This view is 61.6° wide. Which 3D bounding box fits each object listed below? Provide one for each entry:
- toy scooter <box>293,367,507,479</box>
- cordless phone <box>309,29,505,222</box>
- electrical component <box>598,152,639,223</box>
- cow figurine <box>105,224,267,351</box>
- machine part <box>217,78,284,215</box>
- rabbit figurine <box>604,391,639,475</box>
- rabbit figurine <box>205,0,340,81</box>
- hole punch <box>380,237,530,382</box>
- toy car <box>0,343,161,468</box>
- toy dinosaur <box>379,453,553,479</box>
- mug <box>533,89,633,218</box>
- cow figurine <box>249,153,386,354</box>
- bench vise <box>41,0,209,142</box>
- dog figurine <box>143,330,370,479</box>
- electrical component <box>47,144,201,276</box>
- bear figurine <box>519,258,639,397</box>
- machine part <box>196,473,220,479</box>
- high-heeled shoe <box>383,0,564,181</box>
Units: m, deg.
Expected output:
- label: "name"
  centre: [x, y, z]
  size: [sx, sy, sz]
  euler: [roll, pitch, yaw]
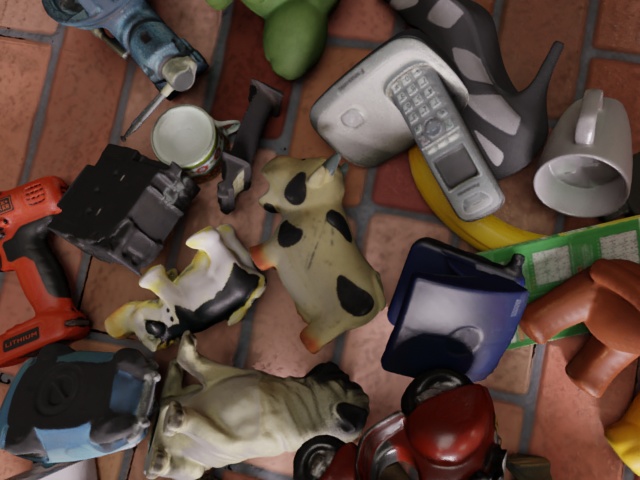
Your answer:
- label: "toy scooter"
  centre: [0.077, 0.191, 0.427]
  size: [0.184, 0.075, 0.135]
  euler: [-26, 42, -7]
- label: "cordless phone"
  centre: [0.087, -0.089, 0.521]
  size: [0.146, 0.089, 0.184]
  euler: [-31, 83, 38]
- label: "electrical component"
  centre: [0.317, -0.057, 0.541]
  size: [0.094, 0.021, 0.063]
  euler: [-25, 81, 4]
- label: "cow figurine"
  centre: [-0.137, 0.066, 0.554]
  size: [0.167, 0.068, 0.098]
  euler: [-40, 84, 9]
- label: "machine part"
  centre: [-0.078, -0.098, 0.564]
  size: [0.039, 0.084, 0.139]
  euler: [19, 77, 3]
- label: "rabbit figurine"
  centre: [0.349, 0.164, 0.437]
  size: [0.122, 0.173, 0.162]
  euler: [43, 94, 13]
- label: "rabbit figurine"
  centre: [-0.043, -0.262, 0.578]
  size: [0.159, 0.121, 0.170]
  euler: [-30, 99, -5]
- label: "hole punch"
  centre: [0.121, 0.073, 0.494]
  size: [0.116, 0.092, 0.142]
  euler: [19, 114, 10]
- label: "toy car"
  centre: [-0.225, 0.167, 0.536]
  size: [0.162, 0.102, 0.109]
  euler: [-7, 54, 11]
- label: "toy dinosaur"
  centre: [0.189, 0.302, 0.478]
  size: [0.472, 0.105, 0.198]
  euler: [-3, 91, 15]
- label: "mug"
  centre: [0.252, -0.094, 0.509]
  size: [0.081, 0.109, 0.107]
  euler: [4, 49, 33]
- label: "cow figurine"
  centre: [-0.001, -0.002, 0.541]
  size: [0.127, 0.085, 0.195]
  euler: [-32, 78, 8]
- label: "bench vise"
  centre: [-0.216, -0.244, 0.526]
  size: [0.129, 0.240, 0.224]
  euler: [-31, 65, 6]
- label: "dog figurine"
  centre: [-0.064, 0.184, 0.531]
  size: [0.190, 0.172, 0.121]
  euler: [17, 52, -17]
- label: "electrical component"
  centre: [-0.209, -0.035, 0.556]
  size: [0.134, 0.058, 0.115]
  euler: [15, 65, 32]
- label: "bear figurine"
  centre: [0.267, 0.091, 0.425]
  size: [0.120, 0.196, 0.132]
  euler: [43, 101, -14]
- label: "machine part"
  centre: [-0.170, 0.303, 0.528]
  size: [0.243, 0.079, 0.079]
  euler: [-29, 81, 3]
- label: "high-heeled shoe"
  centre: [0.135, -0.175, 0.568]
  size: [0.249, 0.086, 0.145]
  euler: [37, 120, 26]
